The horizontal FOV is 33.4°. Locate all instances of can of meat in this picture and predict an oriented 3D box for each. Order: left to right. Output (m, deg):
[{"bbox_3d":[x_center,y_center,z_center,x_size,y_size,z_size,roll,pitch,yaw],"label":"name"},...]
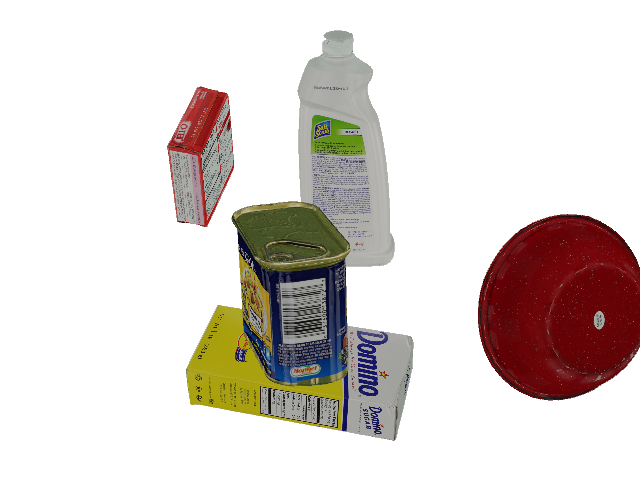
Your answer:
[{"bbox_3d":[-0.018,0.032,0.661,0.057,0.084,0.102,-7,22,-14],"label":"can of meat"}]

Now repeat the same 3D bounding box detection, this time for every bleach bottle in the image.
[{"bbox_3d":[0.028,-0.095,1.119,0.102,0.251,0.068,0,30,2],"label":"bleach bottle"}]

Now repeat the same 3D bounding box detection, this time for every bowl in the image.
[{"bbox_3d":[0.215,0.061,0.885,0.162,0.162,0.055,0,7,-18],"label":"bowl"}]

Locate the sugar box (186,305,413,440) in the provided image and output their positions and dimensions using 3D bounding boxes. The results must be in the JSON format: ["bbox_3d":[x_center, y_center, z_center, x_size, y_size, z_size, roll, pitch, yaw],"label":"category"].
[{"bbox_3d":[-0.015,0.108,0.894,0.176,0.048,0.093,6,35,11],"label":"sugar box"}]

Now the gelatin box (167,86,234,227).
[{"bbox_3d":[-0.097,-0.068,0.867,0.030,0.073,0.089,11,-40,10],"label":"gelatin box"}]
